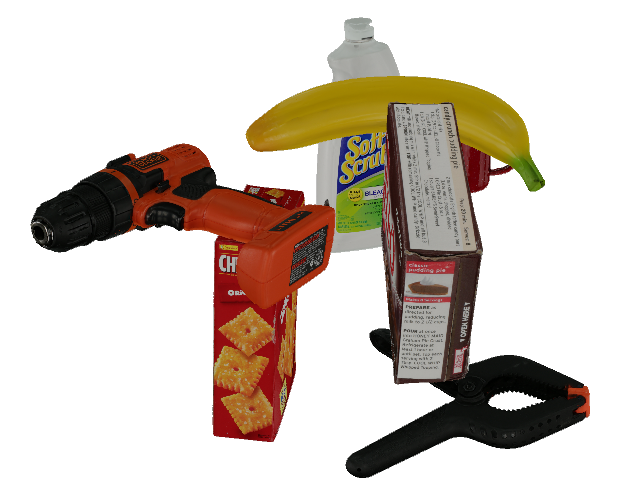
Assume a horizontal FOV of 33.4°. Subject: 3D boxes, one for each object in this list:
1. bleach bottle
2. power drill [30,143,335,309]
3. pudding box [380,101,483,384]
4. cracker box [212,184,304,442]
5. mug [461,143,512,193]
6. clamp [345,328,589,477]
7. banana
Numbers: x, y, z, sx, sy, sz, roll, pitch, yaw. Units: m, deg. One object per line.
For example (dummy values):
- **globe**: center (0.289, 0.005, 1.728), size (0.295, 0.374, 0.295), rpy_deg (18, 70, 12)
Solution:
- **bleach bottle**: center (0.037, -0.115, 1.166), size (0.102, 0.251, 0.068), rpy_deg (-8, 25, -10)
- **power drill**: center (-0.098, -0.013, 0.810), size (0.188, 0.057, 0.184), rpy_deg (23, 32, 25)
- **pudding box**: center (0.051, 0.000, 0.524), size (0.039, 0.090, 0.113), rpy_deg (-3, 43, -2)
- **cracker box**: center (-0.061, 0.071, 1.091), size (0.072, 0.214, 0.164), rpy_deg (6, 23, 5)
- **mug**: center (0.127, -0.089, 0.973), size (0.117, 0.081, 0.093), rpy_deg (4, 16, 13)
- **clamp**: center (0.125, 0.147, 0.931), size (0.210, 0.036, 0.164), rpy_deg (3, 44, 19)
- **banana**: center (0.052, -0.079, 0.706), size (0.198, 0.069, 0.037), rpy_deg (7, -37, 4)
